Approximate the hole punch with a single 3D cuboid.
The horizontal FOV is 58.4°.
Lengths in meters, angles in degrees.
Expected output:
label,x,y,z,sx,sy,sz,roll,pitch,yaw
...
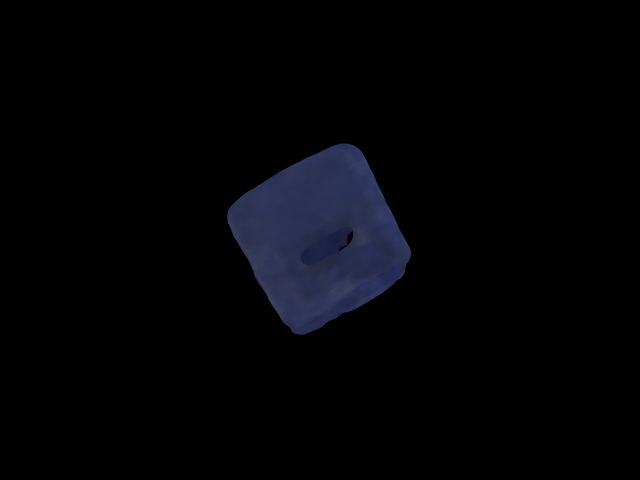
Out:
label,x,y,z,sx,sy,sz,roll,pitch,yaw
hole punch,0.004,0.001,0.400,0.109,0.091,0.101,-30,74,-9
